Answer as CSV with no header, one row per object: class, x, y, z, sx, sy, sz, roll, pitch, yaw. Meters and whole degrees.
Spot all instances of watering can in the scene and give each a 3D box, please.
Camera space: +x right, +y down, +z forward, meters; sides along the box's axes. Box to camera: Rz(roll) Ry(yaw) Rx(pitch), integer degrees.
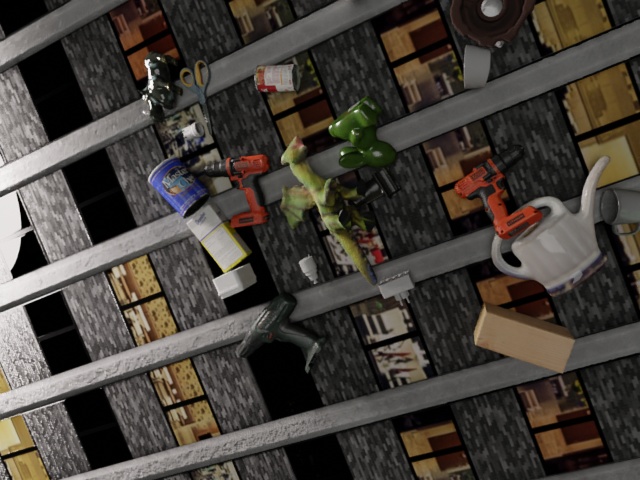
watering can,0.573,-0.015,1.192,0.344,0.225,0.105,-40,-2,16

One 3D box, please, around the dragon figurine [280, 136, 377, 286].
dragon figurine,0.004,-0.066,1.319,0.243,0.404,0.124,5,28,42
